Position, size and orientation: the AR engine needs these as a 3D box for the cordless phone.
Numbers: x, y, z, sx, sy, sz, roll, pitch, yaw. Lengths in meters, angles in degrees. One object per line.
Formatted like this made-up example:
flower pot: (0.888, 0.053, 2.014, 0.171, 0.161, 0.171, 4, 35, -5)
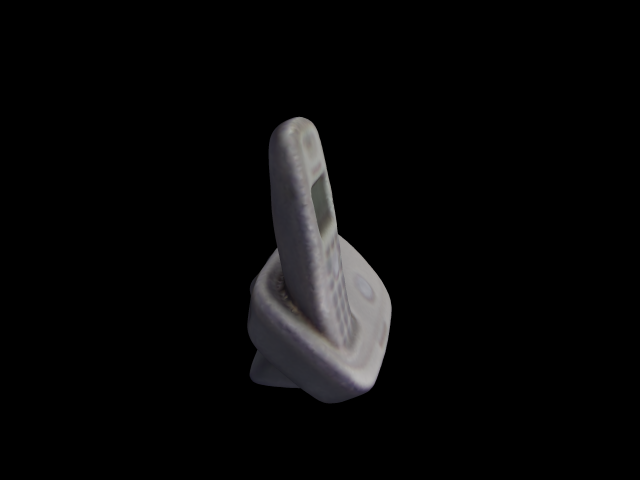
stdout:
cordless phone: (0.004, 0.001, 0.400, 0.094, 0.185, 0.147, 4, 24, 10)
